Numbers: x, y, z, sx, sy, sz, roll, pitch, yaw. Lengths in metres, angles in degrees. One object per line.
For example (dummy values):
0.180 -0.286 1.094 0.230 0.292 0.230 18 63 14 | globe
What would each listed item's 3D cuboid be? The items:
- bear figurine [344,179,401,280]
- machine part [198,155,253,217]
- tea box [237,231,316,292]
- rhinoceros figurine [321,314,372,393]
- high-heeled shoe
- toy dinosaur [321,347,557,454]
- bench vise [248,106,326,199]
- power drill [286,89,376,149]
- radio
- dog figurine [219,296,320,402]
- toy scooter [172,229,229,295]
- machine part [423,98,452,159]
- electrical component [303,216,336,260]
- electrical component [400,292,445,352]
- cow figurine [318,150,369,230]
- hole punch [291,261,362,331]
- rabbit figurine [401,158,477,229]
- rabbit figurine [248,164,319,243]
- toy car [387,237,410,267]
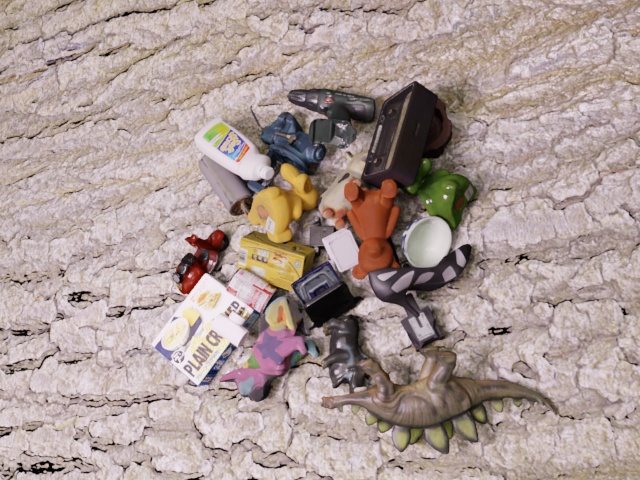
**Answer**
0.115 -0.018 1.169 0.120 0.131 0.196 -1 73 10 | bear figurine
-0.241 -0.146 1.379 0.079 0.079 0.243 -38 68 0 | machine part
-0.104 0.050 1.270 0.170 0.068 0.098 18 112 17 | tea box
0.059 0.261 1.187 0.112 0.073 0.190 -7 70 1 | rhinoceros figurine
0.217 0.055 1.165 0.145 0.086 0.249 45 65 0 | high-heeled shoe
0.236 0.320 1.090 0.472 0.105 0.198 -8 90 4 | toy dinosaur
-0.110 -0.204 1.345 0.224 0.128 0.240 29 78 23 | bench vise
0.019 -0.305 1.322 0.232 0.085 0.207 7 34 2 | power drill
0.175 -0.226 1.203 0.073 0.131 0.229 26 72 -23 | radio
-0.127 0.251 1.215 0.219 0.108 0.191 -28 70 7 | dog figurine
-0.301 0.045 1.304 0.075 0.135 0.184 31 84 19 | toy scooter
0.234 -0.270 1.311 0.179 0.056 0.179 -4 72 14 | machine part
-0.002 -0.005 1.293 0.078 0.045 0.102 3 75 16 | electrical component
0.215 0.178 1.181 0.075 0.047 0.119 -31 69 2 | electrical component
0.072 -0.133 1.287 0.195 0.085 0.127 -50 32 10 | cow figurine
0.008 0.125 1.216 0.142 0.115 0.092 -34 49 -7 | hole punch
0.243 -0.115 1.224 0.170 0.159 0.121 27 91 35 | rabbit figurine
-0.073 -0.099 1.279 0.173 0.162 0.122 -20 41 -38 | rabbit figurine
0.146 0.021 1.244 0.089 0.053 0.202 -24 73 17 | toy car
